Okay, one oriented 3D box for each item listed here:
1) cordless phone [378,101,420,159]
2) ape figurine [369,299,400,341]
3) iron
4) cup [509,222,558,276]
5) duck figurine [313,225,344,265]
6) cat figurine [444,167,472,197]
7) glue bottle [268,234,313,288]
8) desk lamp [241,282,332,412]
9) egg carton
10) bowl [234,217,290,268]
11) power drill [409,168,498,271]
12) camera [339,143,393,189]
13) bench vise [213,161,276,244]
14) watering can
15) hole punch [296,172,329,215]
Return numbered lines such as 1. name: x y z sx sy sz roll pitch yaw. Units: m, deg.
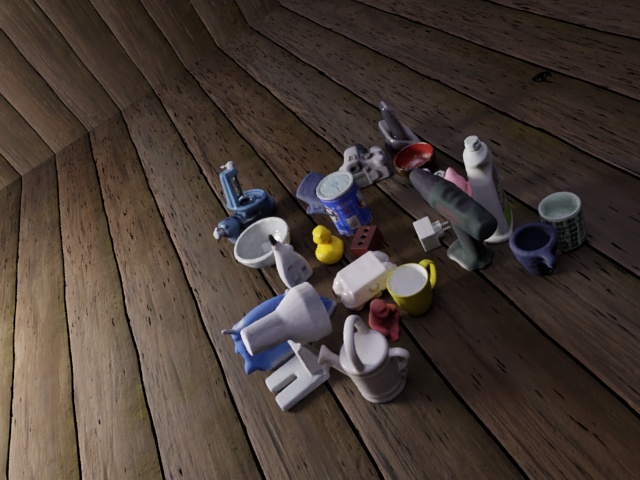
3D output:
1. cordless phone: 0.206 -0.330 1.613 0.094 0.186 0.147 -30 38 3
2. ape figurine: 0.132 0.161 1.208 0.078 0.092 0.075 -46 40 -17
3. iron: -0.093 0.180 1.298 0.258 0.142 0.118 -37 38 -6
4. cup: 0.438 0.033 1.138 0.091 0.095 0.117 -29 38 4
5. duck figurine: 0.013 0.005 1.461 0.077 0.086 0.104 -27 39 6
6. cat figurine: 0.339 -0.128 1.360 0.128 0.118 0.067 -28 38 4
7. glue bottle: -0.083 0.046 1.410 0.078 0.174 0.037 -44 40 -15
8. desk lamp: -0.056 0.214 1.178 0.203 0.214 0.117 -38 39 -8
9. egg carton: 0.107 0.093 1.316 0.150 0.070 0.107 -35 38 -4
10. bowl: -0.145 0.021 1.560 0.167 0.075 0.167 -18 40 17
11. power drill: 0.292 -0.039 1.223 0.076 0.209 0.228 -39 39 -9
12. camera: 0.120 -0.230 1.631 0.143 0.101 0.136 -21 40 14
13. bench vise: -0.231 -0.101 1.631 0.121 0.220 0.207 -2 47 32
14. watering can: 0.081 0.223 1.092 0.172 0.195 0.100 -25 39 9
15. hole punch: 0.003 -0.135 1.615 0.100 0.091 0.109 3 50 36
